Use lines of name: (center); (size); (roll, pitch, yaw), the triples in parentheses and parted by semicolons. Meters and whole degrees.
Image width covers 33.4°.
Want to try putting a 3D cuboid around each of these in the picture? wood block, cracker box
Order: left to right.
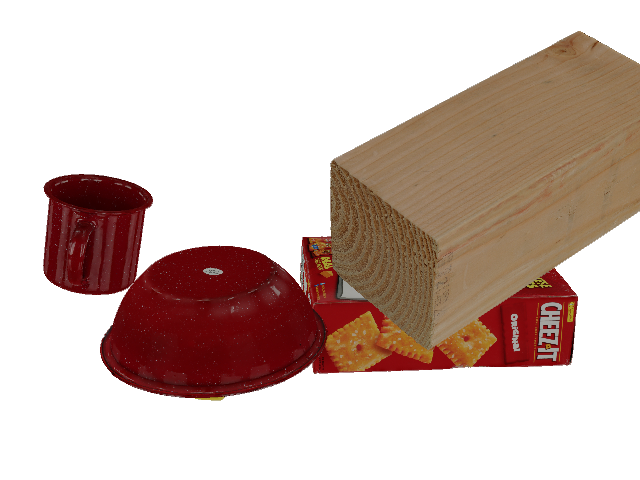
cracker box: (0.093, 0.051, 0.924); (0.213, 0.072, 0.164); (-1, 19, -4)
wood block: (0.113, -0.036, 0.646); (0.205, 0.090, 0.091); (-30, 50, -27)

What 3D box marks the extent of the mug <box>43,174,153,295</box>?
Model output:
mug: (-0.198, 0.000, 0.922); (0.093, 0.081, 0.117); (9, 21, -5)

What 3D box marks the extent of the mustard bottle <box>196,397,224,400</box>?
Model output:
mustard bottle: (-0.109, 0.086, 1.178); (0.058, 0.096, 0.191); (1, 27, 4)

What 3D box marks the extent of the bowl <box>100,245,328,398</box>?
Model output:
bowl: (-0.076, 0.046, 0.750); (0.162, 0.055, 0.162); (-1, 23, 0)
